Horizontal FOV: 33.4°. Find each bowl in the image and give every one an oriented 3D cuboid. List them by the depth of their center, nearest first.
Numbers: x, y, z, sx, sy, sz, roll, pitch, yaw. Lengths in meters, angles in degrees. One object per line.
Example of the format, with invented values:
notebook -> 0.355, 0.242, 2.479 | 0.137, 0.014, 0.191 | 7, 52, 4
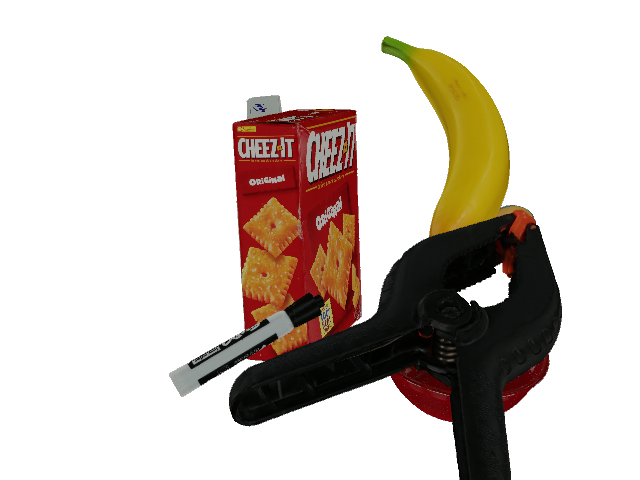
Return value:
bowl -> 0.130, 0.123, 1.002 | 0.162, 0.055, 0.162 | 2, 27, -1

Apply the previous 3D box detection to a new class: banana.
banana -> 0.086, -0.061, 0.676 | 0.069, 0.198, 0.037 | -4, -44, -6

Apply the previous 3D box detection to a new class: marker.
marker -> -0.050, 0.072, 0.754 | 0.121, 0.020, 0.020 | -30, 6, -10

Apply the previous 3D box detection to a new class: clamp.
clamp -> 0.059, 0.049, 0.449 | 0.120, 0.039, 0.171 | 35, 54, 23

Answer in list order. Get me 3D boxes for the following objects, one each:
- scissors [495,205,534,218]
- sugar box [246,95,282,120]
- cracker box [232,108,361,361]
scissors -> 0.165, -0.020, 1.190 | 0.201, 0.016, 0.096 | -14, 40, -45
sugar box -> -0.062, -0.072, 1.247 | 0.048, 0.176, 0.093 | -5, 26, -2
cracker box -> -0.015, -0.011, 0.995 | 0.072, 0.214, 0.164 | 2, 11, 19
